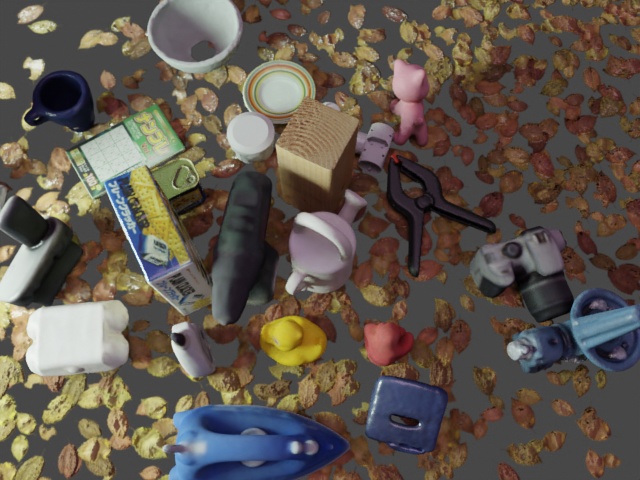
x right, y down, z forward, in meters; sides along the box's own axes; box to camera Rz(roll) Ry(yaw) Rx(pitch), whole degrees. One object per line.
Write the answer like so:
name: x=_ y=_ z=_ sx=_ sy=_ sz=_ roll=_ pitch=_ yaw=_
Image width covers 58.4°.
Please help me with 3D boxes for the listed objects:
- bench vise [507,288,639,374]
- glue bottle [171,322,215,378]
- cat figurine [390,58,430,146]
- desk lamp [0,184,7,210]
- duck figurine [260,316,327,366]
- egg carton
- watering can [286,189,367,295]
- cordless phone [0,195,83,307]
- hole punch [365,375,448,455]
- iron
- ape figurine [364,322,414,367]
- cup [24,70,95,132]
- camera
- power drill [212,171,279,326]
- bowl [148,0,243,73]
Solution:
bench vise: x=0.380 y=0.140 z=0.800 sx=0.207 sy=0.220 sz=0.121 roll=-29 pitch=74 yaw=-10
glue bottle: x=-0.186 y=0.149 z=0.810 sx=0.037 sy=0.173 sz=0.078 roll=-18 pitch=72 yaw=-7
cat figurine: x=0.158 y=-0.241 z=0.977 sx=0.067 sy=0.118 sz=0.128 roll=-5 pitch=71 yaw=-3
desk lamp: x=-0.572 y=-0.106 z=0.867 sx=0.118 sy=0.213 sz=0.203 roll=1 pitch=71 yaw=0
duck figurine: x=-0.041 y=0.147 z=0.860 sx=0.104 sy=0.086 sz=0.077 roll=8 pitch=71 yaw=2
egg carton: x=-0.363 y=0.149 z=0.862 sx=0.150 sy=0.069 sz=0.107 roll=-6 pitch=72 yaw=-3
watering can: x=0.006 y=0.002 z=0.853 sx=0.101 sy=0.194 sz=0.173 roll=13 pitch=72 yaw=4
cordless phone: x=-0.444 y=0.017 z=0.844 sx=0.094 sy=0.185 sz=0.148 roll=18 pitch=72 yaw=5
hole punch: x=0.124 y=0.253 z=0.825 sx=0.108 sy=0.091 sz=0.101 roll=13 pitch=72 yaw=3
iron: x=-0.083 y=0.283 z=0.784 sx=0.258 sy=0.141 sz=0.118 roll=-1 pitch=71 yaw=-1
ape figurine: x=0.101 y=0.149 z=0.859 sx=0.077 sy=0.092 sz=0.076 roll=34 pitch=74 yaw=10
cup: x=-0.432 y=-0.216 z=0.970 sx=0.118 sy=0.095 sz=0.091 roll=-41 pitch=77 yaw=-13
camera: x=0.328 y=0.059 z=0.889 sx=0.143 sy=0.101 sz=0.137 roll=-16 pitch=72 yaw=-6
power drill: x=-0.107 y=0.028 z=0.834 sx=0.075 sy=0.208 sz=0.229 roll=5 pitch=71 yaw=1
bowl: x=-0.219 y=-0.363 z=1.034 sx=0.167 sy=0.075 sz=0.167 roll=0 pitch=71 yaw=-1
